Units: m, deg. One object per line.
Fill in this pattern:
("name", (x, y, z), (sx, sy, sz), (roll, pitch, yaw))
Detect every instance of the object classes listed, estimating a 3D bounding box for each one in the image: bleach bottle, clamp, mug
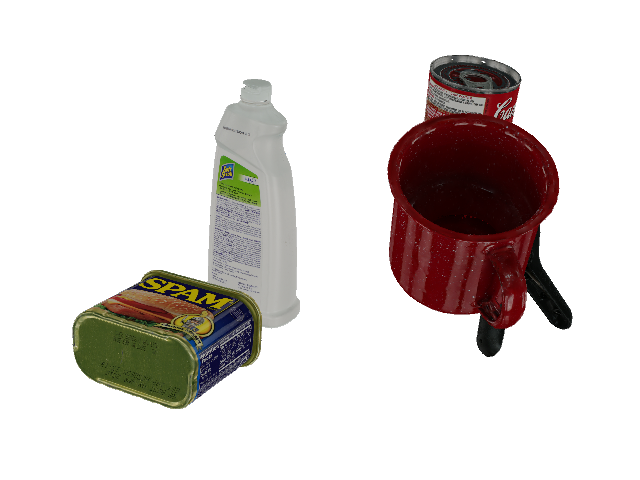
("bleach bottle", (-0.066, -0.040, 1.112), (0.103, 0.251, 0.068), (15, 24, 25))
("clamp", (0.172, 0.022, 0.990), (0.120, 0.171, 0.039), (-25, 7, -42))
("mug", (0.086, -0.002, 0.601), (0.093, 0.117, 0.081), (-16, -36, -13))

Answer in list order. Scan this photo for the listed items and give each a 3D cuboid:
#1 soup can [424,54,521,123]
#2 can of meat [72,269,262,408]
("soup can", (0.109, -0.081, 0.813), (0.068, 0.102, 0.068), (5, 30, -3))
("can of meat", (-0.104, 0.066, 0.722), (0.102, 0.057, 0.083), (14, 22, 23))
